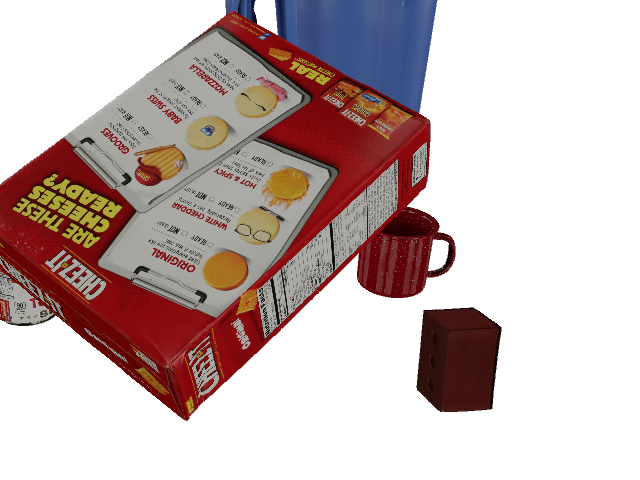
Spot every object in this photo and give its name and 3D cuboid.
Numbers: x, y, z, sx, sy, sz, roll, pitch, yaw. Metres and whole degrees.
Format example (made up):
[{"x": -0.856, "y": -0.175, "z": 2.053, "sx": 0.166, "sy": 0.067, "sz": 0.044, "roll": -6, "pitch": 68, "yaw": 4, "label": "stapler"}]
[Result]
[{"x": -0.064, "y": -0.024, "z": 0.626, "sx": 0.164, "sy": 0.213, "sz": 0.072, "roll": 33, "pitch": -27, "yaw": 26, "label": "cracker box"}, {"x": -0.292, "y": 0.024, "z": 1.047, "sx": 0.068, "sy": 0.102, "sz": 0.068, "roll": 2, "pitch": 29, "yaw": -1, "label": "soup can"}, {"x": 0.119, "y": 0.103, "z": 0.925, "sx": 0.051, "sy": 0.078, "sz": 0.053, "roll": -3, "pitch": 17, "yaw": -20, "label": "foam brick"}, {"x": 0.098, "y": 0.014, "z": 1.234, "sx": 0.117, "sy": 0.081, "sz": 0.093, "roll": 3, "pitch": 25, "yaw": -6, "label": "mug"}, {"x": 0.017, "y": -0.143, "z": 0.863, "sx": 0.149, "sy": 0.243, "sz": 0.145, "roll": 12, "pitch": 43, "yaw": 12, "label": "pitcher"}]
